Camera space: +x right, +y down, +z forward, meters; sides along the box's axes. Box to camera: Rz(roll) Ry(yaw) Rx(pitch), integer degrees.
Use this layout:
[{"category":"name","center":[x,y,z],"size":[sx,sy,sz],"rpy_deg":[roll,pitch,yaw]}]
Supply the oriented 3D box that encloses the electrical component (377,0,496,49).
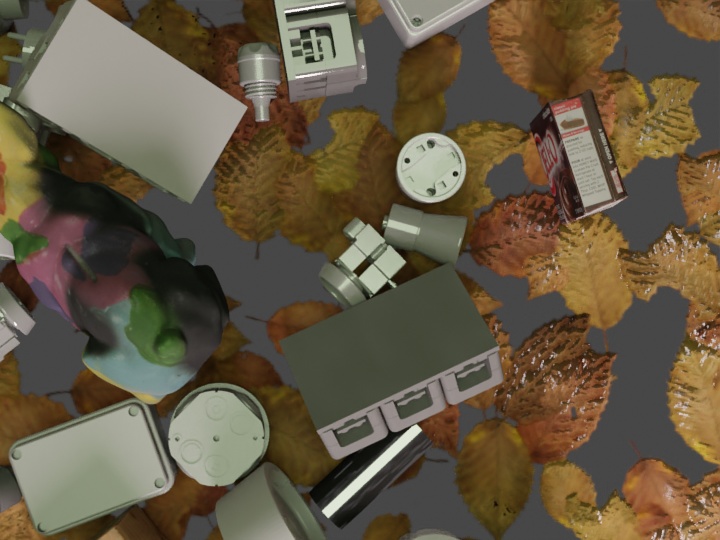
[{"category":"electrical component","center":[0.059,-0.254,0.872],"size":[0.109,0.056,0.108],"rpy_deg":[-30,90,-3]}]

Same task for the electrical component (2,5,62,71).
[{"category":"electrical component","center":[-0.245,-0.171,0.861],"size":[0.079,0.043,0.077],"rpy_deg":[11,88,-3]}]

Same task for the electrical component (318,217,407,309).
[{"category":"electrical component","center":[0.000,0.000,0.867],"size":[0.066,0.048,0.055],"rpy_deg":[45,79,-1]}]

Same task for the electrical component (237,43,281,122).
[{"category":"electrical component","center":[-0.081,-0.152,0.873],"size":[0.035,0.035,0.061],"rpy_deg":[-4,91,-3]}]

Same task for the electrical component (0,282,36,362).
[{"category":"electrical component","center":[-0.291,0.043,0.847],"size":[0.055,0.048,0.066],"rpy_deg":[-39,47,-11]}]

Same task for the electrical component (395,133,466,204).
[{"category":"electrical component","center":[0.055,-0.080,0.871],"size":[0.055,0.047,0.055],"rpy_deg":[0,88,-3]}]

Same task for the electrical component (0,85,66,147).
[{"category":"electrical component","center":[-0.276,-0.110,0.851],"size":[0.078,0.058,0.057],"rpy_deg":[19,84,-2]}]

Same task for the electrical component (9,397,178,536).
[{"category":"electrical component","center":[-0.208,0.152,0.845],"size":[0.113,0.057,0.078],"rpy_deg":[-20,89,-4]}]

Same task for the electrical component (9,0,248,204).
[{"category":"electrical component","center":[-0.178,-0.128,0.825],"size":[0.150,0.062,0.089],"rpy_deg":[32,86,-27]}]

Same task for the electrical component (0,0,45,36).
[{"category":"electrical component","center":[-0.285,-0.214,0.844],"size":[0.079,0.077,0.043],"rpy_deg":[-6,88,-3]}]

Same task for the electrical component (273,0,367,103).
[{"category":"electrical component","center":[-0.038,-0.218,0.850],"size":[0.062,0.089,0.150],"rpy_deg":[-10,89,-3]}]

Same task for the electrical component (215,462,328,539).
[{"category":"electrical component","center":[-0.069,0.210,0.827],"size":[0.060,0.108,0.108],"rpy_deg":[-33,90,2]}]

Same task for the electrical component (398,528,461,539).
[{"category":"electrical component","center":[0.057,0.247,0.858],"size":[0.080,0.051,0.080],"rpy_deg":[0,88,-3]}]

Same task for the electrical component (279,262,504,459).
[{"category":"electrical component","center":[0.026,0.073,0.844],"size":[0.150,0.061,0.089],"rpy_deg":[-25,54,-3]}]

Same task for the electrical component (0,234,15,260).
[{"category":"electrical component","center":[-0.297,-0.034,0.849],"size":[0.055,0.055,0.047],"rpy_deg":[4,84,-3]}]

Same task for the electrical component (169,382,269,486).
[{"category":"electrical component","center":[-0.112,0.131,0.853],"size":[0.080,0.051,0.080],"rpy_deg":[0,88,-4]}]

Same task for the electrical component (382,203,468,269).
[{"category":"electrical component","center":[0.050,-0.030,0.873],"size":[0.065,0.044,0.044],"rpy_deg":[16,87,3]}]
